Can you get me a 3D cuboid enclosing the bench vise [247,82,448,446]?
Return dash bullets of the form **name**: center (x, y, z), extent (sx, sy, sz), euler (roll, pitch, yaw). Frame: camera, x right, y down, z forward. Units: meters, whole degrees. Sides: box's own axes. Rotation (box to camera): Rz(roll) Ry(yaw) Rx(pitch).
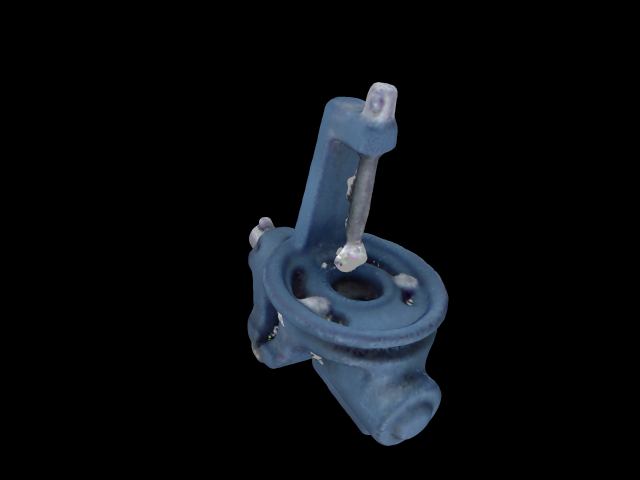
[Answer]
- **bench vise**: center (-0.004, 0.004, 0.391), extent (0.206, 0.220, 0.122), euler (15, 23, 38)
